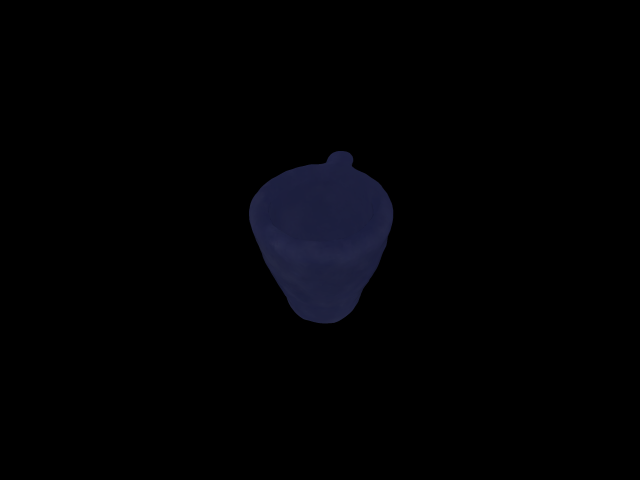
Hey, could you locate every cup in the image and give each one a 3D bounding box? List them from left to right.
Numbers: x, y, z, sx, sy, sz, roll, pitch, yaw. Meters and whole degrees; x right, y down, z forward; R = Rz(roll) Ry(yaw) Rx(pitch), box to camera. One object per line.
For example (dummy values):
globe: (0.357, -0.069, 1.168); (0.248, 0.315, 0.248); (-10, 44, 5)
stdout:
cup: (0.004, 0.001, 0.400); (0.091, 0.095, 0.118); (8, 44, 9)
